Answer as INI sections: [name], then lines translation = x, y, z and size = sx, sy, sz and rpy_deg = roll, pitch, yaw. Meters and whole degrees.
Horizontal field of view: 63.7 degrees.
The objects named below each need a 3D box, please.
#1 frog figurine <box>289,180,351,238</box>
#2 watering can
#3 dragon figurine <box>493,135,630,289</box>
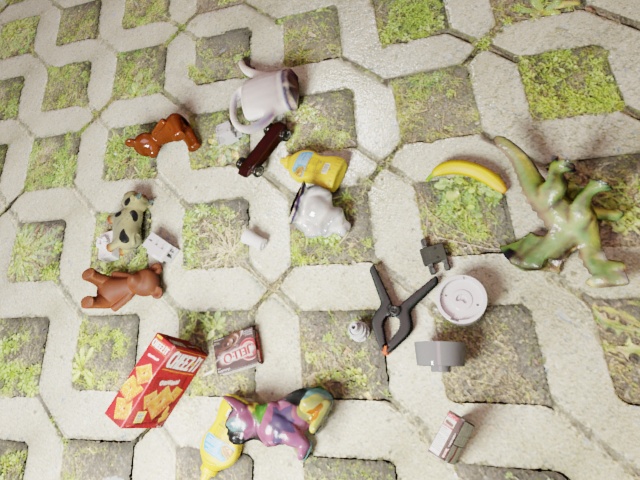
[frog figurine]
translation = 0.004, -0.067, 1.338
size = 0.159, 0.121, 0.140
rpy_deg = 22, 64, -10
[watering can]
translation = -0.170, -0.462, 1.563
size = 0.223, 0.102, 0.356
rpy_deg = -13, 54, 13
[dragon figurine]
translation = 0.497, -0.045, 1.137
size = 0.415, 0.121, 0.242
rpy_deg = 39, 93, 31
